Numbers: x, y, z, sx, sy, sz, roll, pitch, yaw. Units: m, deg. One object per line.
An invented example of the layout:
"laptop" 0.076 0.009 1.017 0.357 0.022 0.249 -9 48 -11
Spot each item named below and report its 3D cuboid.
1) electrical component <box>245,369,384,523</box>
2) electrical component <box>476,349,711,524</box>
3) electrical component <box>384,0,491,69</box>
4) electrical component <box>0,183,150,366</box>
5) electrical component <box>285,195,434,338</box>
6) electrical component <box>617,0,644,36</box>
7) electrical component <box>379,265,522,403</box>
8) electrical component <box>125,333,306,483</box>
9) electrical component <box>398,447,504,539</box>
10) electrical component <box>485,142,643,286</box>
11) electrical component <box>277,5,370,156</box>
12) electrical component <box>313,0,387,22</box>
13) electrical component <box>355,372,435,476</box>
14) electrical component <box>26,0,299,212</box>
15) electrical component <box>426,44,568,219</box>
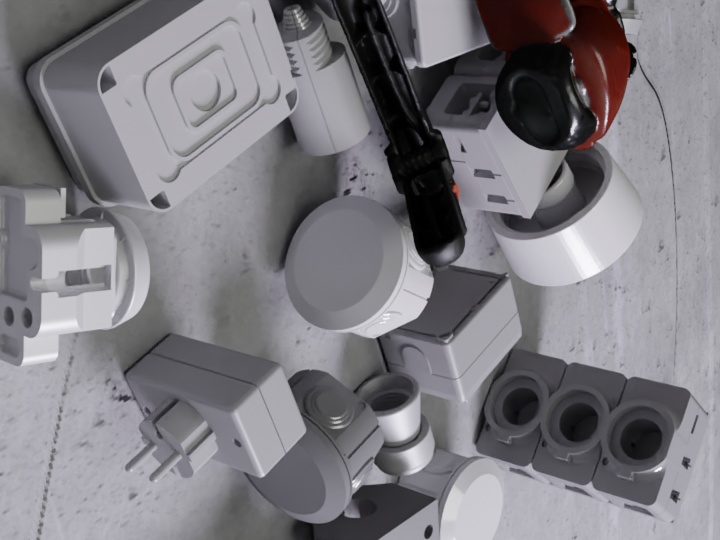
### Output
"electrical component" -0.030 0.102 0.624 0.051 0.080 0.080 -41 128 -44
"electrical component" 0.175 0.123 0.821 0.062 0.150 0.089 40 68 -49
"electrical component" 0.042 -0.179 0.668 0.100 0.048 0.099 -29 120 -43
"electrical component" -0.134 0.000 0.490 0.057 0.058 0.078 -6 104 -47
"electrical component" 0.000 0.000 0.637 0.051 0.080 0.080 24 80 -56
"electrical component" 0.191 -0.211 0.836 0.078 0.058 0.057 -12 105 -49
"electrical component" 0.067 0.040 0.741 0.096 0.062 0.061 -43 129 -36
"electrical component" -0.086 0.079 0.546 0.076 0.083 0.047 -44 130 -36
"electrical component" 0.065 0.170 0.779 0.080 0.051 0.080 -15 110 -48
"electrical component" 0.143 -0.049 0.780 0.060 0.108 0.108 50 60 -37
"electrical component" -0.026 -0.110 0.606 0.043 0.043 0.081 -45 131 -35
"electrical component" -0.011 -0.173 0.602 0.047 0.055 0.055 44 65 -50
"electrical component" 0.024 0.103 0.717 0.045 0.045 0.055 -42 129 -37
"electrical component" -0.093 -0.088 0.519 0.113 0.057 0.078 -45 130 -35
"electrical component" 0.110 -0.124 0.753 0.150 0.062 0.089 -58 137 -24
